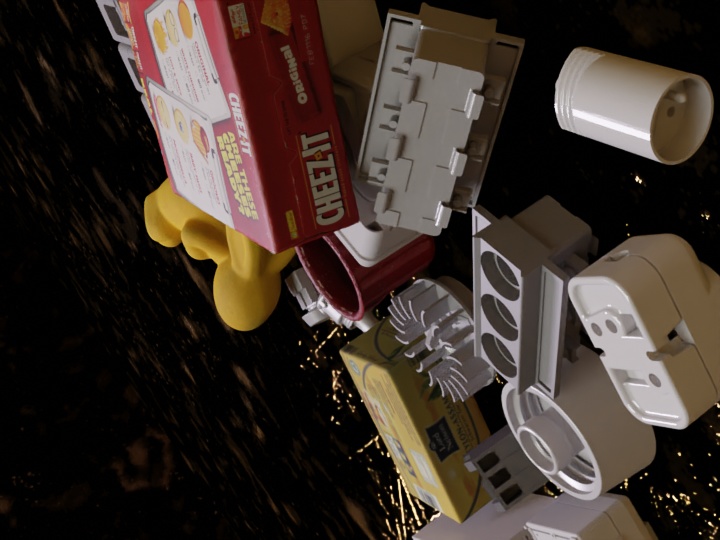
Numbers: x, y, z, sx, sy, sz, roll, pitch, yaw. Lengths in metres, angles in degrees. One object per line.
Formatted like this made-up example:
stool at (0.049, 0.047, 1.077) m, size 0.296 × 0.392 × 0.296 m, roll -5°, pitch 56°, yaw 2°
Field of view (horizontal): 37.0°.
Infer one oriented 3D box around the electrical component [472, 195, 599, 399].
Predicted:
electrical component at (0.111, 0.016, 0.690) m, size 0.079 × 0.063 × 0.121 m, roll 43°, pitch 156°, yaw 34°

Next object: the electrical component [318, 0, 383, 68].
electrical component at (-0.037, -0.190, 0.732) m, size 0.078 × 0.057 × 0.113 m, roll 33°, pitch 149°, yaw 48°

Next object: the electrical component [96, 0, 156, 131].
electrical component at (-0.162, -0.196, 0.964) m, size 0.062 × 0.089 × 0.150 m, roll 28°, pitch 145°, yaw 53°

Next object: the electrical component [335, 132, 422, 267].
electrical component at (0.003, -0.068, 0.791) m, size 0.113 × 0.078 × 0.057 m, roll 51°, pitch 159°, yaw 18°

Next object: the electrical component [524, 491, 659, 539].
electrical component at (0.177, 0.205, 0.820) m, size 0.061 × 0.061 × 0.096 m, roll 59°, pitch 160°, yaw -5°

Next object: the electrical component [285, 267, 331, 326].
electrical component at (-0.043, 0.023, 1.083) m, size 0.055 × 0.048 × 0.066 m, roll 64°, pitch 160°, yaw 4°

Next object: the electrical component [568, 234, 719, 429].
electrical component at (0.166, 0.030, 0.589) m, size 0.095 × 0.059 × 0.054 m, roll 61°, pitch 159°, yaw -10°

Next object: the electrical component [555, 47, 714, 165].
electrical component at (0.128, -0.083, 0.532) m, size 0.081 × 0.043 × 0.043 m, roll 32°, pitch 148°, yaw 50°

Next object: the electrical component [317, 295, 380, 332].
electrical component at (-0.006, 0.036, 1.019) m, size 0.062 × 0.048 × 0.048 m, roll 45°, pitch 157°, yaw 14°

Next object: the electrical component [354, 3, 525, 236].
electrical component at (0.043, -0.085, 0.636) m, size 0.079 × 0.063 × 0.121 m, roll 13°, pitch 133°, yaw 0°

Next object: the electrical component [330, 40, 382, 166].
electrical component at (0.023, -0.098, 0.726) m, size 0.062 × 0.061 × 0.096 m, roll 33°, pitch 149°, yaw 48°

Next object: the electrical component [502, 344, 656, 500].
electrical component at (0.146, 0.110, 0.753) m, size 0.108 × 0.060 × 0.108 m, roll 47°, pitch 157°, yaw 26°

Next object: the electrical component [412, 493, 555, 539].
electrical component at (0.125, 0.248, 0.964) m, size 0.061 × 0.089 × 0.150 m, roll 59°, pitch 160°, yaw -6°
